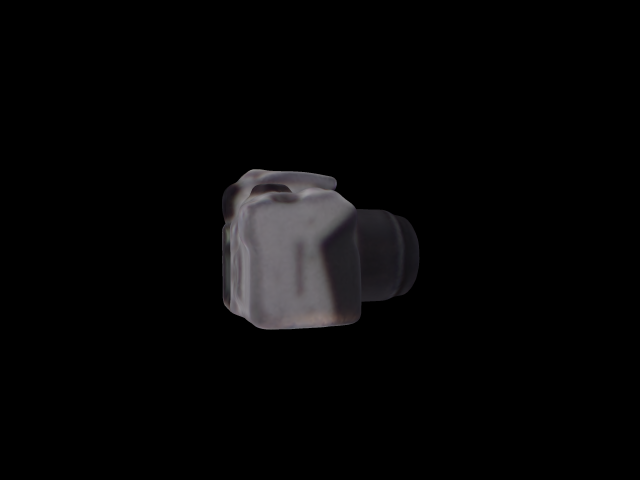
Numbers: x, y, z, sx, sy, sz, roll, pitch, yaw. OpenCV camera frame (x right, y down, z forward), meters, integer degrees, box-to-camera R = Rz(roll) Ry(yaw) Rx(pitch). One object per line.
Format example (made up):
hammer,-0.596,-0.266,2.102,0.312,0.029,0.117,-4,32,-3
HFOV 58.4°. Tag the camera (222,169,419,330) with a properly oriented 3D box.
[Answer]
camera,0.004,0.001,0.400,0.137,0.101,0.143,0,0,-17
